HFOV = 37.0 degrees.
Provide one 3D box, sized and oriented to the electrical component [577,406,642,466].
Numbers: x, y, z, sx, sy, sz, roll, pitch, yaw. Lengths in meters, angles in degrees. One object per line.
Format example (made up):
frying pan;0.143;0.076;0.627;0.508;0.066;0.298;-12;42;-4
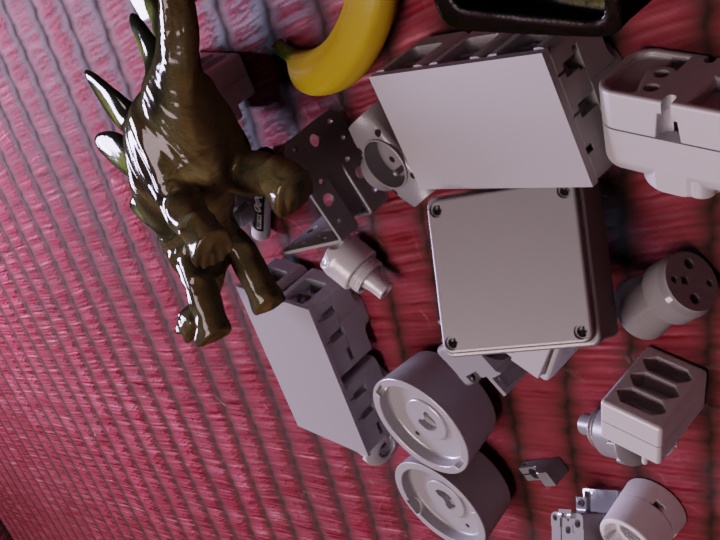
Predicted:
electrical component;0.195;0.123;0.829;0.062;0.048;0.048;3;127;59

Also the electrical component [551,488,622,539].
electrical component;0.196;0.227;0.910;0.042;0.064;0.081;-15;71;57

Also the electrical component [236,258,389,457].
electrical component;-0.036;0.083;1.063;0.105;0.060;0.186;15;136;43

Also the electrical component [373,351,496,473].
electrical component;0.072;0.122;0.968;0.108;0.060;0.108;33;146;26

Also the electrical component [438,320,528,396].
electrical component;0.100;0.063;0.885;0.081;0.042;0.064;49;154;1

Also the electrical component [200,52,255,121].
electrical component;-0.127;-0.144;0.935;0.066;0.047;0.076;13;134;45

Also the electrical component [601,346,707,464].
electrical component;0.210;0.108;0.770;0.047;0.066;0.076;25;142;35

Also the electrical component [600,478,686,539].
electrical component;0.229;0.205;0.874;0.055;0.047;0.055;33;146;26

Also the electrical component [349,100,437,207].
electrical component;0.025;-0.084;0.813;0.077;0.044;0.079;50;150;-1

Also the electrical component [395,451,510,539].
electrical component;0.094;0.207;1.035;0.108;0.060;0.108;32;146;25

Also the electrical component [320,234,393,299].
electrical component;0.000;0.000;0.941;0.062;0.043;0.043;39;148;14

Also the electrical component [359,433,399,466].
electrical component;0.008;0.172;1.125;0.062;0.048;0.048;30;145;41

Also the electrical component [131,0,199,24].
electrical component;-0.164;-0.251;0.861;0.056;0.050;0.089;1;125;52

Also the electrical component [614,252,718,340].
electrical component;0.199;0.017;0.702;0.045;0.045;0.055;48;149;1

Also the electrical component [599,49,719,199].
electrical component;0.186;-0.081;0.600;0.095;0.054;0.059;20;139;39

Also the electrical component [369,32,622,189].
electrical component;0.091;-0.105;0.686;0.150;0.062;0.089;4;128;50

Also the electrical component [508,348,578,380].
electrical component;0.132;0.034;0.791;0.062;0.061;0.096;35;147;22

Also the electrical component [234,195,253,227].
electrical component;-0.135;-0.059;1.035;0.048;0.055;0.066;26;143;33

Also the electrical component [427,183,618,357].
electrical component;0.108;-0.001;0.715;0.109;0.056;0.108;-7;88;29
